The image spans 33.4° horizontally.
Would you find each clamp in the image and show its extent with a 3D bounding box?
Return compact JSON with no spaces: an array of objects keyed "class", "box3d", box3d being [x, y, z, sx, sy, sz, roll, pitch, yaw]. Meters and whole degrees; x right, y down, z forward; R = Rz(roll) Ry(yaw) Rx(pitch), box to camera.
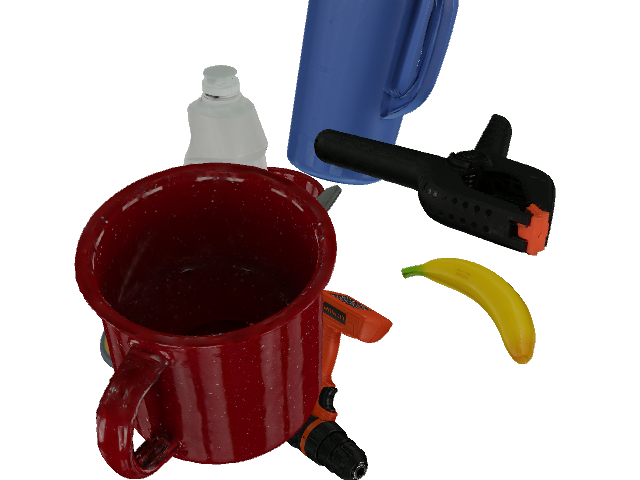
[{"class":"clamp","box3d":[0.093,-0.045,0.758,0.164,0.036,0.210,-5,26,-12]}]

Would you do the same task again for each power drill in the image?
[{"class":"power drill","box3d":[0.015,0.165,1.246,0.057,0.188,0.185,15,10,-43]}]

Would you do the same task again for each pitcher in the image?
[{"class":"pitcher","box3d":[0.046,-0.181,1.080,0.145,0.243,0.149,12,18,-1]}]

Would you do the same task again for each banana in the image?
[{"class":"banana","box3d":[0.170,0.064,1.119,0.069,0.037,0.198,-38,40,-13]}]

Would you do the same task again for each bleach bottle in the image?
[{"class":"bleach bottle","box3d":[-0.086,-0.036,0.947,0.067,0.251,0.103,-26,40,-35]}]

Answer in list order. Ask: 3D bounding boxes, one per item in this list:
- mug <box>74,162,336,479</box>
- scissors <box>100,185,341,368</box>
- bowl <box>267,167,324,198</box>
[{"class":"mug","box3d":[-0.045,0.038,0.398,0.093,0.081,0.117,16,47,17]},{"class":"scissors","box3d":[-0.063,0.024,0.660,0.096,0.016,0.201,12,47,15]},{"class":"bowl","box3d":[-0.074,-0.032,1.330,0.162,0.055,0.162,0,31,0]}]
